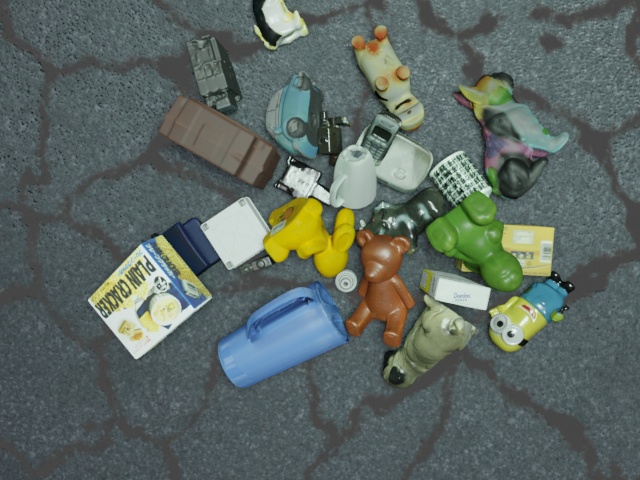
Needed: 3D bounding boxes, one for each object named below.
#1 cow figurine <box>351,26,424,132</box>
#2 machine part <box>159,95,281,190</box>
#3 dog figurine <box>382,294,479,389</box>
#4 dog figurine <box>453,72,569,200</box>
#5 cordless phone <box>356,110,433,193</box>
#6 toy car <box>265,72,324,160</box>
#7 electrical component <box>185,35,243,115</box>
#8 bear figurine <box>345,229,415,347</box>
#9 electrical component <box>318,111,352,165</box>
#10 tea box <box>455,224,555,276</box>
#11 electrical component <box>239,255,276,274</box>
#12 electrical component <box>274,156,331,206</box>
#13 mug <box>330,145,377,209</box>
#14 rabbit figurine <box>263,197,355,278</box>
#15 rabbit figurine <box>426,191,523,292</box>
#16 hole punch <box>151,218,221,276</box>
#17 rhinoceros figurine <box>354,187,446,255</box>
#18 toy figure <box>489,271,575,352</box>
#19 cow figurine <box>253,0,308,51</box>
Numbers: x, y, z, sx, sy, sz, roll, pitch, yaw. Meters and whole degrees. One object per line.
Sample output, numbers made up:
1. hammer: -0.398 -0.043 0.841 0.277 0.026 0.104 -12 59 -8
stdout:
1. cow figurine: 0.134 -0.291 1.022 0.085 0.127 0.195 -29 77 5
2. machine part: -0.178 -0.179 0.998 0.201 0.201 0.087 29 91 2
3. dog figurine: 0.198 0.213 1.021 0.121 0.172 0.190 34 88 12
4. dog figurine: 0.332 -0.204 1.014 0.219 0.108 0.191 36 98 5
5. cordless phone: 0.145 -0.171 0.981 0.147 0.184 0.088 29 75 2
6. toy car: -0.055 -0.237 1.038 0.103 0.109 0.161 0 85 21
7. electrical component: -0.198 -0.311 1.034 0.058 0.115 0.134 -16 93 9
8. bear figurine: 0.112 0.085 1.004 0.120 0.132 0.195 13 137 25
9. electrical component: 0.031 -0.197 1.052 0.045 0.078 0.102 0 91 24
10. tea box: 0.356 0.016 1.043 0.170 0.068 0.098 5 94 5
11. electrical component: -0.114 0.045 1.077 0.094 0.063 0.021 -19 92 4
12. electrical component: -0.024 -0.110 1.069 0.119 0.048 0.074 26 96 0
13. mug: 0.056 -0.116 0.994 0.109 0.107 0.081 -36 57 -25
14. rabbit figurine: -0.002 -0.003 1.047 0.162 0.122 0.173 -32 115 18
15. rabbit figurine: 0.279 0.022 0.937 0.121 0.159 0.170 -36 75 8
16. hole punch: -0.276 0.028 1.077 0.116 0.092 0.142 -35 95 9
17. rhinoceros figurine: 0.156 -0.032 1.038 0.190 0.073 0.112 -28 106 18
18. toy figure: 0.410 0.144 1.042 0.180 0.082 0.089 -41 125 -2
19. cow figurine: -0.099 -0.459 1.043 0.098 0.068 0.167 -26 91 11
